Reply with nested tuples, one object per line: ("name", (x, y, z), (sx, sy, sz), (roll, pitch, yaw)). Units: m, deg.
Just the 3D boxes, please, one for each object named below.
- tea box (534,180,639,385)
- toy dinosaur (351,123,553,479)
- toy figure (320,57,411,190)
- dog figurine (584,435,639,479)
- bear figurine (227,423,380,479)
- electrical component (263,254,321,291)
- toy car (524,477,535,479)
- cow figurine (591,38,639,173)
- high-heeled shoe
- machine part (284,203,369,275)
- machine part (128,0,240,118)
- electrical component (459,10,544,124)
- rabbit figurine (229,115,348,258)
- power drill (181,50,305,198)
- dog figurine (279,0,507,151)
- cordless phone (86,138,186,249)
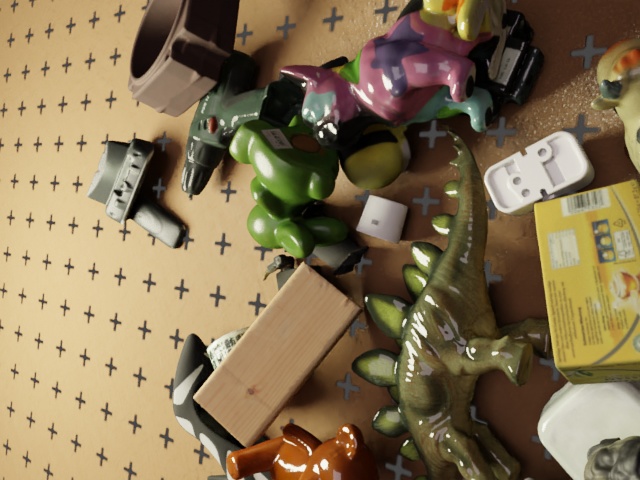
("tea box", (0.263, 0.040, 0.495), (0.098, 0.068, 0.169), (-13, 58, 33))
("toy dinosaur", (0.141, 0.108, 0.587), (0.199, 0.105, 0.471), (14, 90, 37))
("toy figure", (0.045, -0.143, 0.676), (0.089, 0.082, 0.180), (-32, 71, 4))
("dog figurine", (0.324, 0.204, 0.399), (0.190, 0.121, 0.172), (-35, 62, 18))
("bear figurine", (-0.015, 0.286, 0.632), (0.196, 0.132, 0.120), (-32, 78, 62))
("electrical component", (-0.037, 0.070, 0.741), (0.078, 0.045, 0.102), (-9, 82, 35))
("toy car", (0.221, 0.291, 0.513), (0.103, 0.161, 0.109), (-29, 56, -16))
("cow figurine", (0.307, -0.092, 0.472), (0.085, 0.127, 0.195), (-30, 73, 25))
("high-heeled shoe", (-0.126, 0.248, 0.770), (0.145, 0.086, 0.248), (-18, 82, 28))
("machine part", (-0.001, -0.002, 0.728), (0.139, 0.039, 0.084), (34, 97, 33))
("machine part", (-0.212, -0.308, 0.817), (0.201, 0.087, 0.201), (-18, 61, 45))
("electrical component", (0.176, -0.200, 0.609), (0.134, 0.058, 0.114), (30, 106, 32))
("rabbit figurine", (-0.034, -0.050, 0.680), (0.159, 0.121, 0.170), (46, 137, 23))
("power drill", (-0.117, -0.160, 0.783), (0.208, 0.086, 0.232), (17, 92, 51))
("dog figurine", (0.070, -0.188, 0.569), (0.219, 0.108, 0.191), (9, 87, 30))
("cordless phone", (-0.290, -0.079, 0.913), (0.184, 0.088, 0.146), (32, 104, 20))
